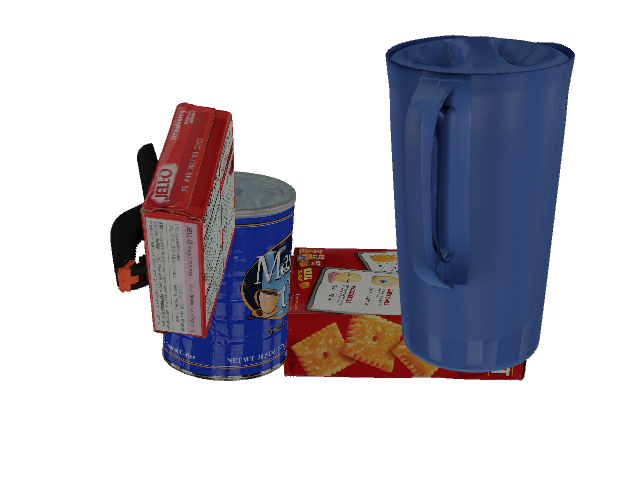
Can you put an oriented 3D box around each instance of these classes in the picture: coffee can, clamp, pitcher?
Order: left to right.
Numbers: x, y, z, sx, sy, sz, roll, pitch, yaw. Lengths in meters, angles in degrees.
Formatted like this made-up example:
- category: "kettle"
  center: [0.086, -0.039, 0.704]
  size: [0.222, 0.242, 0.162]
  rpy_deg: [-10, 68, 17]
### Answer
- category: "clamp"
  center: [-0.153, -0.025, 1.059]
  size: [0.165, 0.036, 0.209]
  rpy_deg: [21, 41, 18]
- category: "coffee can"
  center: [-0.074, 0.026, 0.847]
  size: [0.103, 0.140, 0.103]
  rpy_deg: [3, 19, -1]
- category: "pitcher"
  center: [0.110, -0.025, 0.794]
  size: [0.149, 0.243, 0.145]
  rpy_deg: [-8, 22, -15]

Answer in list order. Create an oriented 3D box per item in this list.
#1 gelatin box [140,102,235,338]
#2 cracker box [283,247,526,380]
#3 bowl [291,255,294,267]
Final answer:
- category: "gelatin box"
  center: [-0.062, -0.009, 0.512]
  size: [0.030, 0.073, 0.089]
  rpy_deg: [7, -42, 4]
- category: "cracker box"
  center: [0.075, 0.067, 1.001]
  size: [0.213, 0.072, 0.164]
  rpy_deg: [1, 20, 1]
- category: "bowl"
  center: [-0.007, 0.076, 1.224]
  size: [0.162, 0.055, 0.162]
  rpy_deg: [4, 26, -2]
